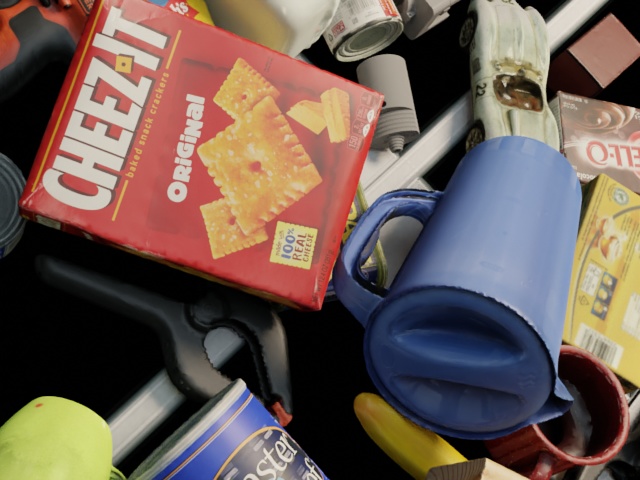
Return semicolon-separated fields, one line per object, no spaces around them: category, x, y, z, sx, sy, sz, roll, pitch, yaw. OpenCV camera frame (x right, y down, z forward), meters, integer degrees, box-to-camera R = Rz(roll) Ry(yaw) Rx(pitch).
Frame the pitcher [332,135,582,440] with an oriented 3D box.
pitcher;0.118;0.016;0.801;0.149;0.145;0.242;65;31;-25

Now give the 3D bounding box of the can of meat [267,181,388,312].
can of meat;-0.005;0.001;0.831;0.083;0.058;0.102;-10;72;-22

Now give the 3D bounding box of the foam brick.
foam brick;0.256;-0.167;1.006;0.078;0.053;0.051;-39;86;-31

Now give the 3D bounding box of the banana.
banana;0.098;0.175;0.789;0.198;0.070;0.037;41;77;-4

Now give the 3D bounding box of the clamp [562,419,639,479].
clamp;0.260;0.179;0.870;0.171;0.039;0.120;-1;62;-29

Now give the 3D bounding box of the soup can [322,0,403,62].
soup can;0.022;-0.215;0.926;0.068;0.069;0.102;-18;76;-27

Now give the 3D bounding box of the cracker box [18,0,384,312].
cracker box;-0.079;-0.059;0.740;0.213;0.072;0.164;20;81;-12

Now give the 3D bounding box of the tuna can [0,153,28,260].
tuna can;-0.250;-0.023;0.757;0.086;0.034;0.086;8;66;-18

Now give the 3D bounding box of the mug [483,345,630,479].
mug;0.172;0.147;0.820;0.093;0.082;0.117;31;57;-7

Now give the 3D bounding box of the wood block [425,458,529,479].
wood block;0.164;0.231;0.710;0.206;0.091;0.090;28;67;-10

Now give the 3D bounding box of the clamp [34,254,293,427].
clamp;-0.097;0.056;0.781;0.164;0.036;0.210;-27;83;-25

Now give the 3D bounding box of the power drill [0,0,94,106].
power drill;-0.242;-0.164;0.776;0.187;0.057;0.184;-31;86;-13

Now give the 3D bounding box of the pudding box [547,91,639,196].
pudding box;0.259;-0.080;0.978;0.113;0.039;0.090;8;66;-19

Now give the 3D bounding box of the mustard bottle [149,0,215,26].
mustard bottle;-0.126;-0.158;0.849;0.096;0.058;0.191;-36;84;-22

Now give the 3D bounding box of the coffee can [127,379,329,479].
coffee can;-0.045;0.178;0.708;0.140;0.103;0.102;48;60;-1
